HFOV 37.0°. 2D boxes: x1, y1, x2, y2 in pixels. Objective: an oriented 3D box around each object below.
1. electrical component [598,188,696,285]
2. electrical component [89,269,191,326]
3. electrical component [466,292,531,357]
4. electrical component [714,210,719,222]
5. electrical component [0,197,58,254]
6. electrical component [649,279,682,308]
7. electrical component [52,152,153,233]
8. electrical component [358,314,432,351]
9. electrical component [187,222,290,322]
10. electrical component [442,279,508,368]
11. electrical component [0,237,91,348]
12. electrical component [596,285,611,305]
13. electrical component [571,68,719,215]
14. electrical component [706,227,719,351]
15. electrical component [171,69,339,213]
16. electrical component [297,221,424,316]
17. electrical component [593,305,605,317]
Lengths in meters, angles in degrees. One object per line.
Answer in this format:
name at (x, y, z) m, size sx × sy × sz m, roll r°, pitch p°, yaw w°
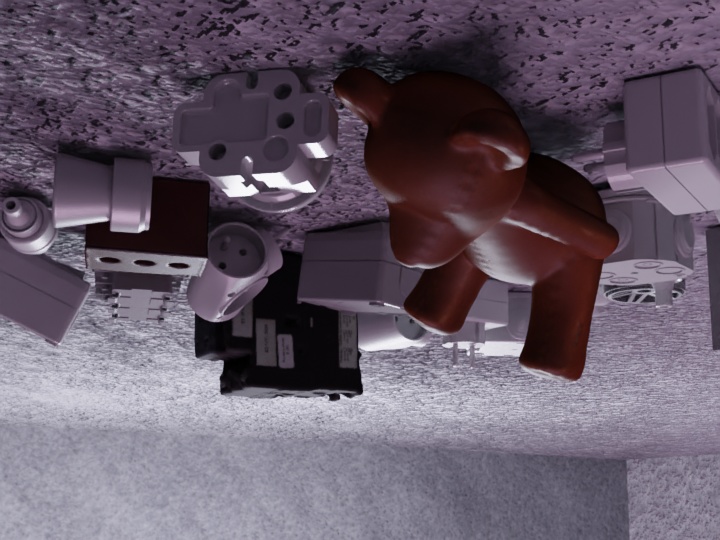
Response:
electrical component at (0.177, -0.022, 0.697) m, size 0.080 × 0.051 × 0.080 m, roll 1°, pitch 167°, yaw 0°
electrical component at (-0.161, 0.001, 0.793) m, size 0.079 × 0.063 × 0.121 m, roll 4°, pitch 166°, yaw -12°
electrical component at (0.147, 0.053, 1.024) m, size 0.100 × 0.048 × 0.099 m, roll 1°, pitch 167°, yaw -1°
electrical component at (0.231, -0.045, 0.586) m, size 0.078 × 0.058 × 0.057 m, roll 9°, pitch 161°, yaw -31°
electrical component at (-0.224, -0.033, 0.716) m, size 0.035 × 0.035 × 0.061 m, roll 1°, pitch 164°, yaw -1°
electrical component at (0.210, -0.004, 0.747) m, size 0.035 × 0.061 × 0.035 m, roll 1°, pitch 167°, yaw 0°
electrical component at (-0.152, -0.045, 0.636) m, size 0.055 × 0.045 × 0.045 m, roll 4°, pitch 166°, yaw -13°
electrical component at (0.044, 0.053, 1.040) m, size 0.079 × 0.044 × 0.077 m, roll 9°, pitch 164°, yaw -31°
electrical component at (-0.083, -0.006, 0.775) m, size 0.079 × 0.044 × 0.077 m, roll -35°, pitch 170°, yaw -30°
electrical component at (0.091, 0.047, 0.941) m, size 0.066 × 0.076 × 0.047 m, roll 10°, pitch 164°, yaw -32°
electrical component at (-0.258, 0.011, 0.819) m, size 0.096 × 0.061 × 0.062 m, roll 29°, pitch 169°, yaw -11°
electrical component at (0.178, 0.011, 0.867) m, size 0.046 × 0.040 × 0.040 m, roll 3°, pitch 167°, yaw -33°
electrical component at (0.147, -0.060, 0.548) m, size 0.076 × 0.047 × 0.083 m, roll -7°, pitch 165°, yaw 30°
electrical component at (0.315, 0.005, 0.719) m, size 0.062 × 0.089 × 0.150 m, roll 10°, pitch 164°, yaw -33°
electrical component at (-0.046, -0.062, 0.535) m, size 0.078 × 0.058 × 0.057 m, roll -2°, pitch 163°, yaw 13°
electrical component at (0.000, 0.000, 0.797) m, size 0.096 × 0.061 × 0.062 m, roll 0°, pitch 169°, yaw 40°
electrical component at (0.177, 0.021, 0.919) m, size 0.061 × 0.035 × 0.035 m, roll 6°, pitch 166°, yaw -12°
